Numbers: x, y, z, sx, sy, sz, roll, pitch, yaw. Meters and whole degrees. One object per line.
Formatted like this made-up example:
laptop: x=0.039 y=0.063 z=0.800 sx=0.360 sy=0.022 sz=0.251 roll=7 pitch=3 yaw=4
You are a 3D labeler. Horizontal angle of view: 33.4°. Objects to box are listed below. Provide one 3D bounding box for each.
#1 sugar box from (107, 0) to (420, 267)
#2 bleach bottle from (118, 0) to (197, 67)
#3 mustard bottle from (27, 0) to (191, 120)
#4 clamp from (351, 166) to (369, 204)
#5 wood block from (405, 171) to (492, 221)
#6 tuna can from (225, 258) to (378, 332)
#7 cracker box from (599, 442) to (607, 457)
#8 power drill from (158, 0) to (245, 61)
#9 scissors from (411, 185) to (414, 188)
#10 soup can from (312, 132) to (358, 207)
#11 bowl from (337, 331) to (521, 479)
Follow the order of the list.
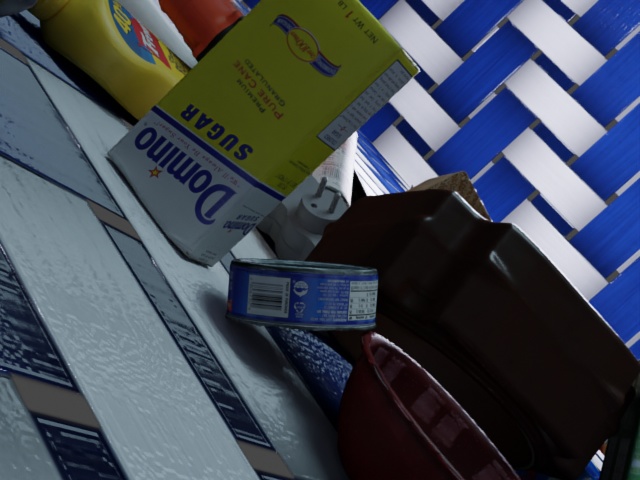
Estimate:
sugar box: x=-0.037 y=-0.077 z=0.644 sx=0.093 sy=0.176 sz=0.048 roll=50 pitch=7 yaw=23
bleach bottle: x=-0.122 y=-0.141 z=0.917 sx=0.251 sy=0.068 sz=0.102 roll=51 pitch=8 yaw=11
mustard bottle: x=-0.145 y=-0.136 z=0.785 sx=0.191 sy=0.058 sz=0.096 roll=41 pitch=16 yaw=-36
clamp: x=0.064 y=0.008 z=1.118 sx=0.209 sy=0.036 sz=0.164 roll=41 pitch=34 yaw=-53
wood block: x=0.092 y=0.002 z=0.922 sx=0.091 sy=0.090 sz=0.206 roll=61 pitch=0 yaw=-2
tuna can: x=-0.010 y=0.030 z=0.603 sx=0.086 sy=0.034 sz=0.086 roll=4 pitch=1 yaw=0
cracker box: x=0.224 y=0.103 z=0.925 sx=0.213 sy=0.072 sz=0.164 roll=47 pitch=9 yaw=-3
power drill: x=-0.040 y=-0.126 z=0.872 sx=0.184 sy=0.057 sz=0.187 roll=53 pitch=6 yaw=14
scissors: x=0.108 y=0.038 z=1.123 sx=0.096 sy=0.016 sz=0.201 roll=58 pitch=28 yaw=-33
soup can: x=-0.001 y=-0.065 z=1.014 sx=0.068 sy=0.069 sz=0.102 roll=42 pitch=38 yaw=-32
bowl: x=0.060 y=0.128 z=0.590 sx=0.162 sy=0.055 sz=0.162 roll=46 pitch=8 yaw=-9
